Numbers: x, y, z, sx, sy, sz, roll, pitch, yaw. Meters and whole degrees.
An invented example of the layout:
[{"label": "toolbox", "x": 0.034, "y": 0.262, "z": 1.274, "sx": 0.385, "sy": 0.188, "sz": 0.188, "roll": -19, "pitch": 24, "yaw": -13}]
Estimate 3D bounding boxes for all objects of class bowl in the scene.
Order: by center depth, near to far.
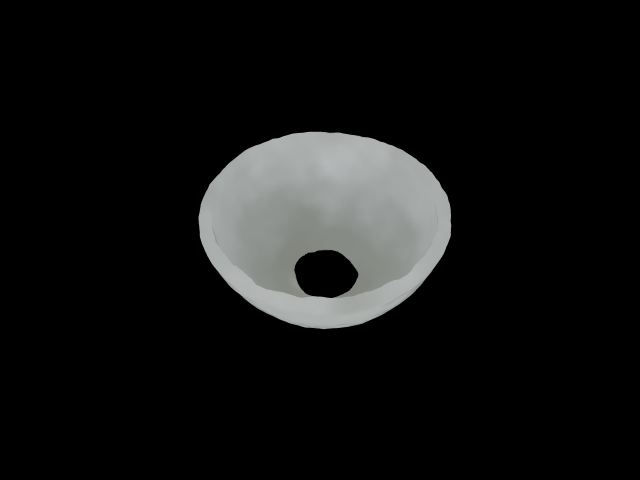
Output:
[{"label": "bowl", "x": 0.004, "y": 0.001, "z": 0.400, "sx": 0.167, "sy": 0.075, "sz": 0.167, "roll": 0, "pitch": 47, "yaw": 0}]
